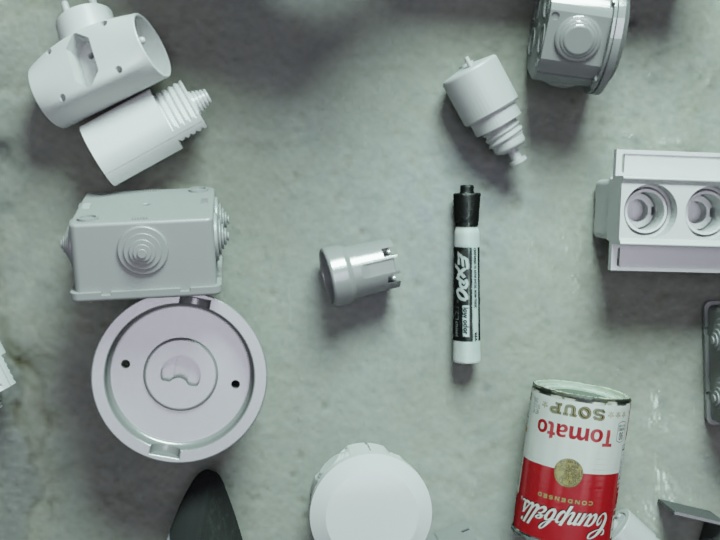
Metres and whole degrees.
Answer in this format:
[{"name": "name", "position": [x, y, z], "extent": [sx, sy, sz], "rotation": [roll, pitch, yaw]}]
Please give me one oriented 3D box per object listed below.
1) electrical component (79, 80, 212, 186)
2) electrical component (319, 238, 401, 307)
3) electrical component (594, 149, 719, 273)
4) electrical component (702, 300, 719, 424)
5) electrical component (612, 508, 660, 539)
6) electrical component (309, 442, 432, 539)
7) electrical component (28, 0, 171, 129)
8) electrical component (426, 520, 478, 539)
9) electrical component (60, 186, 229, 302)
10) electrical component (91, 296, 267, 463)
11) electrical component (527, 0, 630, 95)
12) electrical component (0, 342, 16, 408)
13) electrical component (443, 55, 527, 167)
[{"name": "electrical component", "position": [-0.132, -0.092, 0.688], "extent": [0.081, 0.043, 0.043], "rotation": [-30, 97, -3]}, {"name": "electrical component", "position": [0.000, 0.000, 0.712], "extent": [0.046, 0.040, 0.040], "rotation": [-13, 96, -11]}, {"name": "electrical component", "position": [0.223, -0.039, 0.721], "extent": [0.121, 0.063, 0.078], "rotation": [1, 94, -6]}, {"name": "electrical component", "position": [0.289, 0.065, 0.743], "extent": [0.100, 0.048, 0.099], "rotation": [-3, 94, -5]}, {"name": "electrical component", "position": [0.196, 0.198, 0.749], "extent": [0.065, 0.044, 0.044], "rotation": [43, 89, -3]}, {"name": "electrical component", "position": [0.005, 0.157, 0.719], "extent": [0.080, 0.051, 0.080], "rotation": [-1, 95, -6]}, {"name": "electrical component", "position": [-0.168, -0.140, 0.677], "extent": [0.077, 0.043, 0.079], "rotation": [-24, 74, 12]}, {"name": "electrical component", "position": [0.060, 0.210, 0.709], "extent": [0.056, 0.089, 0.050], "rotation": [-21, 96, -4]}, {"name": "electrical component", "position": [-0.131, -0.019, 0.667], "extent": [0.100, 0.099, 0.048], "rotation": [-3, 107, -6]}, {"name": "electrical component", "position": [-0.115, 0.064, 0.693], "extent": [0.108, 0.060, 0.108], "rotation": [-1, 95, -6]}, {"name": "electrical component", "position": [0.140, -0.156, 0.695], "extent": [0.051, 0.080, 0.080], "rotation": [8, 94, -1]}, {"name": "electrical component", "position": [-0.251, 0.053, 0.686], "extent": [0.043, 0.043, 0.081], "rotation": [-25, 97, -4]}, {"name": "electrical component", "position": [0.087, -0.105, 0.712], "extent": [0.040, 0.040, 0.078], "rotation": [-30, 97, -3]}]
